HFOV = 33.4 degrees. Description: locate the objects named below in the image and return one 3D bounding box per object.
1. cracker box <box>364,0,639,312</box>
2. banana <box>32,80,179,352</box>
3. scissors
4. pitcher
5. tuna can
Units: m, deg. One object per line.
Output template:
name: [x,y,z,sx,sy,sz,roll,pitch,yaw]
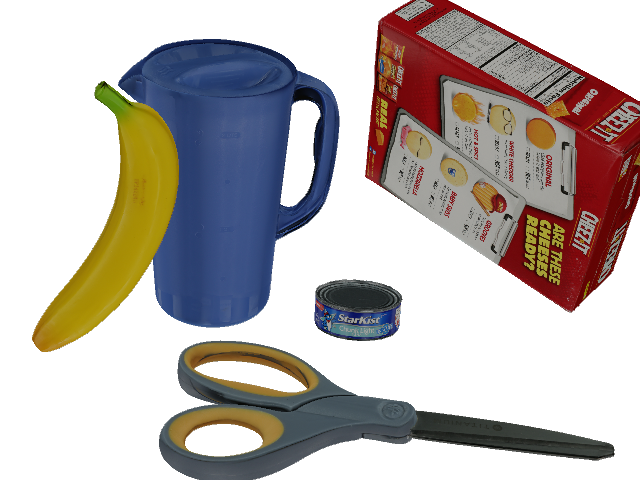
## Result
cracker box: [0.138,-0.070,0.815,0.214,0.164,0.072,35,54,27]
banana: [-0.132,-0.010,0.685,0.069,0.198,0.037,9,27,-22]
scissors: [0.017,0.088,0.466,0.202,0.016,0.096,15,34,22]
pitcher: [-0.083,-0.047,0.951,0.149,0.243,0.144,27,37,33]
tuna can: [0.036,0.068,1.052,0.086,0.034,0.086,3,17,-1]
